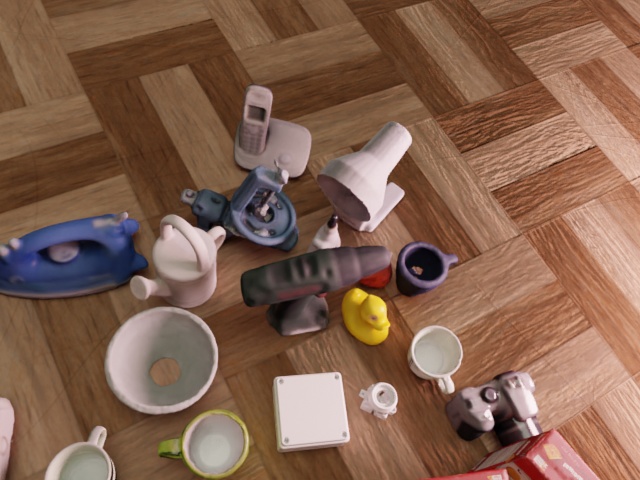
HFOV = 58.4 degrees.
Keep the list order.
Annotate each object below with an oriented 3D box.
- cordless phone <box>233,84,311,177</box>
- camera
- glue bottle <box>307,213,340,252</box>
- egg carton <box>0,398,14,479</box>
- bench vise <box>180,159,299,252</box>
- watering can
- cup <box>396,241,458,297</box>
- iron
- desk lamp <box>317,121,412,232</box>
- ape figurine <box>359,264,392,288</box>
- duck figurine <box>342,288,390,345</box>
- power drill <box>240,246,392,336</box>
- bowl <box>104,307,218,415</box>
[{"bbox_3d":[-0.086,-0.208,1.081,0.147,0.185,0.094,9,60,-6],"label":"cordless phone"},{"bbox_3d":[0.302,0.293,0.927,0.143,0.101,0.136,-14,65,-18],"label":"camera"},{"bbox_3d":[0.009,0.004,0.989,0.037,0.173,0.078,38,61,11],"label":"glue bottle"},{"bbox_3d":[-0.485,0.294,0.790,0.107,0.069,0.150,-2,62,-12],"label":"egg carton"},{"bbox_3d":[-0.130,-0.054,0.967,0.207,0.219,0.121,-2,62,-12],"label":"bench vise"},{"bbox_3d":[-0.220,0.034,0.915,0.101,0.194,0.173,22,59,2],"label":"watering can"},{"bbox_3d":[0.185,0.059,1.038,0.118,0.095,0.091,-12,64,-17],"label":"cup"},{"bbox_3d":[-0.417,0.017,0.916,0.259,0.141,0.118,-14,65,-18],"label":"iron"},{"bbox_3d":[0.084,-0.107,1.042,0.118,0.213,0.203,37,61,11],"label":"desk lamp"},{"bbox_3d":[0.100,0.043,1.032,0.078,0.092,0.076,-34,72,-25],"label":"ape figurine"},{"bbox_3d":[0.084,0.122,0.988,0.078,0.086,0.104,-25,68,-22],"label":"duck figurine"},{"bbox_3d":[-0.015,0.079,0.922,0.230,0.208,0.075,-9,63,-15],"label":"power drill"},{"bbox_3d":[-0.243,0.193,0.891,0.167,0.074,0.167,5,60,-8],"label":"bowl"}]
